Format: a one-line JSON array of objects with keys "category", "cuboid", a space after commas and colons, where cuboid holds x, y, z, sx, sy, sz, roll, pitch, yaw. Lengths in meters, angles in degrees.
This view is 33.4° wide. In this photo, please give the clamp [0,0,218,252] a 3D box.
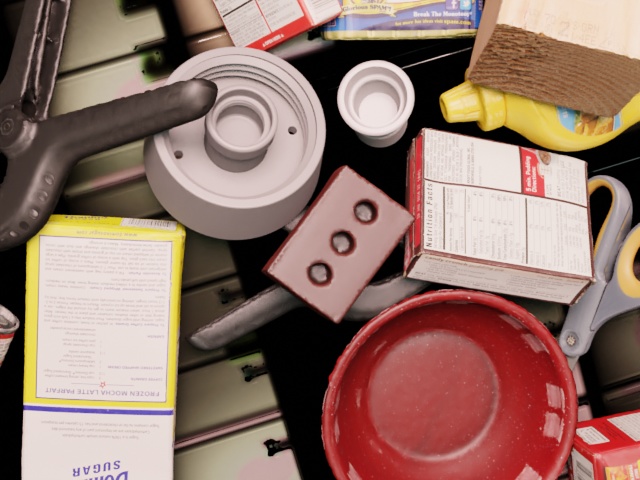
[{"category": "clamp", "cuboid": [-0.170, -0.071, 0.618, 0.210, 0.036, 0.165, -41, 63, 15]}]

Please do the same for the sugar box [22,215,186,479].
[{"category": "sugar box", "cuboid": [-0.133, 0.075, 0.658, 0.093, 0.048, 0.176, 4, 101, -5]}]

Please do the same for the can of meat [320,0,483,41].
[{"category": "can of meat", "cuboid": [0.048, -0.162, 0.637, 0.102, 0.057, 0.084, -2, 100, -6]}]

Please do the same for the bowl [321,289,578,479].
[{"category": "bowl", "cuboid": [0.078, 0.106, 0.680, 0.162, 0.055, 0.162, -1, 98, -6]}]

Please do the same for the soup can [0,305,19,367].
[{"category": "soup can", "cuboid": [-0.231, 0.083, 0.636, 0.068, 0.068, 0.102, 24, 95, -9]}]

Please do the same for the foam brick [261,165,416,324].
[{"category": "foam brick", "cuboid": [0.010, 0.003, 0.621, 0.053, 0.051, 0.078, 36, 83, -4]}]

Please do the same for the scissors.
[{"category": "scissors", "cuboid": [0.180, 0.061, 0.677, 0.016, 0.096, 0.202, 1, 98, -47]}]

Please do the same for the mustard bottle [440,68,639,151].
[{"category": "mustard bottle", "cuboid": [0.167, -0.107, 0.657, 0.191, 0.058, 0.096, -16, 98, -4]}]

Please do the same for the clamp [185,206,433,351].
[{"category": "clamp", "cuboid": [-0.004, 0.001, 0.665, 0.171, 0.039, 0.120, -7, 98, -7]}]

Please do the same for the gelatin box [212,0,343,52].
[{"category": "gelatin box", "cuboid": [-0.035, -0.158, 0.621, 0.030, 0.073, 0.089, -33, 102, -38]}]

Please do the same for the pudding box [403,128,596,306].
[{"category": "pudding box", "cuboid": [0.108, -0.014, 0.651, 0.113, 0.039, 0.090, 9, 61, -8]}]

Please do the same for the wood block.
[{"category": "wood block", "cuboid": [0.154, -0.186, 0.594, 0.090, 0.091, 0.206, 15, 79, 1]}]

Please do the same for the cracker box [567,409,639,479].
[{"category": "cracker box", "cuboid": [0.278, 0.186, 0.706, 0.213, 0.072, 0.164, -10, 100, -6]}]
